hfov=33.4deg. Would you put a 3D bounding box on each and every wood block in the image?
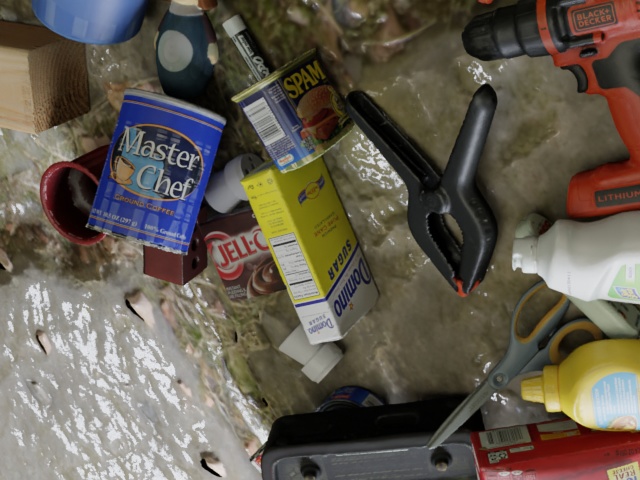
[{"bbox_3d":[-0.358,-0.183,1.140,0.206,0.090,0.090,13,118,24],"label":"wood block"}]

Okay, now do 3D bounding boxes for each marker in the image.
[{"bbox_3d":[-0.054,-0.159,1.022,0.020,0.020,0.121,-27,97,36],"label":"marker"}]

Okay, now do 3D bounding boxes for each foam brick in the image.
[{"bbox_3d":[-0.154,-0.001,1.134,0.051,0.052,0.078,15,120,23],"label":"foam brick"}]

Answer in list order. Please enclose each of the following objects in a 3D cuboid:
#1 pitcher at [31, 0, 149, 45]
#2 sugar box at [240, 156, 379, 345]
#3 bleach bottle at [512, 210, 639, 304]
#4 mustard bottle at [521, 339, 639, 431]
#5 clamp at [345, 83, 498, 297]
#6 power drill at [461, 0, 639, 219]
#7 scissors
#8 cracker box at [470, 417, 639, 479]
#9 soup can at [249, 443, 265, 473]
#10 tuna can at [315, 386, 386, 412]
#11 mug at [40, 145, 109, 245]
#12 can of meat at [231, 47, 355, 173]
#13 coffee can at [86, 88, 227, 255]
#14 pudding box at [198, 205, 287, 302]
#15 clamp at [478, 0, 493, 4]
[{"bbox_3d":[-0.197,-0.312,0.976,0.145,0.149,0.243,23,126,1],"label":"pitcher"},{"bbox_3d":[-0.006,0.001,1.026,0.048,0.093,0.176,-17,104,35],"label":"sugar box"},{"bbox_3d":[0.280,0.011,0.847,0.251,0.068,0.102,3,140,17],"label":"bleach bottle"},{"bbox_3d":[0.270,0.125,0.915,0.192,0.058,0.096,-5,134,16],"label":"mustard bottle"},{"bbox_3d":[0.102,-0.048,0.967,0.165,0.036,0.210,14,128,43],"label":"clamp"},{"bbox_3d":[0.218,-0.114,0.866,0.185,0.057,0.187,-7,109,34],"label":"power drill"},{"bbox_3d":[0.186,0.130,0.982,0.096,0.016,0.202,28,102,3],"label":"scissors"},{"bbox_3d":[0.238,0.273,0.992,0.164,0.072,0.214,-10,108,5],"label":"cracker box"},{"bbox_3d":[-0.019,0.254,1.167,0.102,0.068,0.069,46,126,4],"label":"soup can"},{"bbox_3d":[0.037,0.199,1.130,0.086,0.033,0.086,12,118,24],"label":"tuna can"},{"bbox_3d":[-0.226,-0.053,1.131,0.117,0.081,0.093,-5,110,31],"label":"mug"},{"bbox_3d":[-0.021,-0.117,0.974,0.058,0.102,0.084,-24,101,35],"label":"can of meat"},{"bbox_3d":[-0.159,-0.066,1.040,0.103,0.102,0.140,16,89,23],"label":"coffee can"},{"bbox_3d":[-0.060,0.008,1.092,0.114,0.039,0.090,-15,104,34],"label":"pudding box"},{"bbox_3d":[0.112,-0.278,0.858,0.120,0.039,0.171,6,113,23],"label":"clamp"}]
